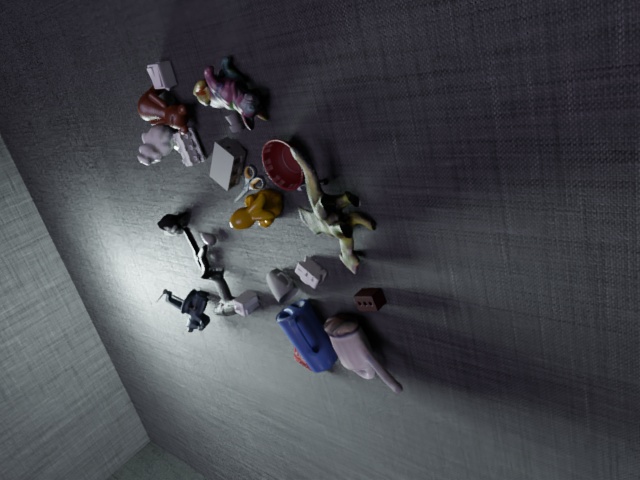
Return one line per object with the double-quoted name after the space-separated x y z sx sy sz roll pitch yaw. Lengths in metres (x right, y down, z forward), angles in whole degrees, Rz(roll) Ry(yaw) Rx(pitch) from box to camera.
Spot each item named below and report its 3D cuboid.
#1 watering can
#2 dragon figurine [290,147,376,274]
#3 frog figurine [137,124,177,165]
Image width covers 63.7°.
0.125 0.349 1.626 0.348 0.105 0.222 6 124 62 "watering can"
0.004 -0.074 1.468 0.408 0.124 0.240 53 149 -9 "dragon figurine"
-0.584 -0.339 1.822 0.138 0.162 0.120 36 135 20 "frog figurine"
